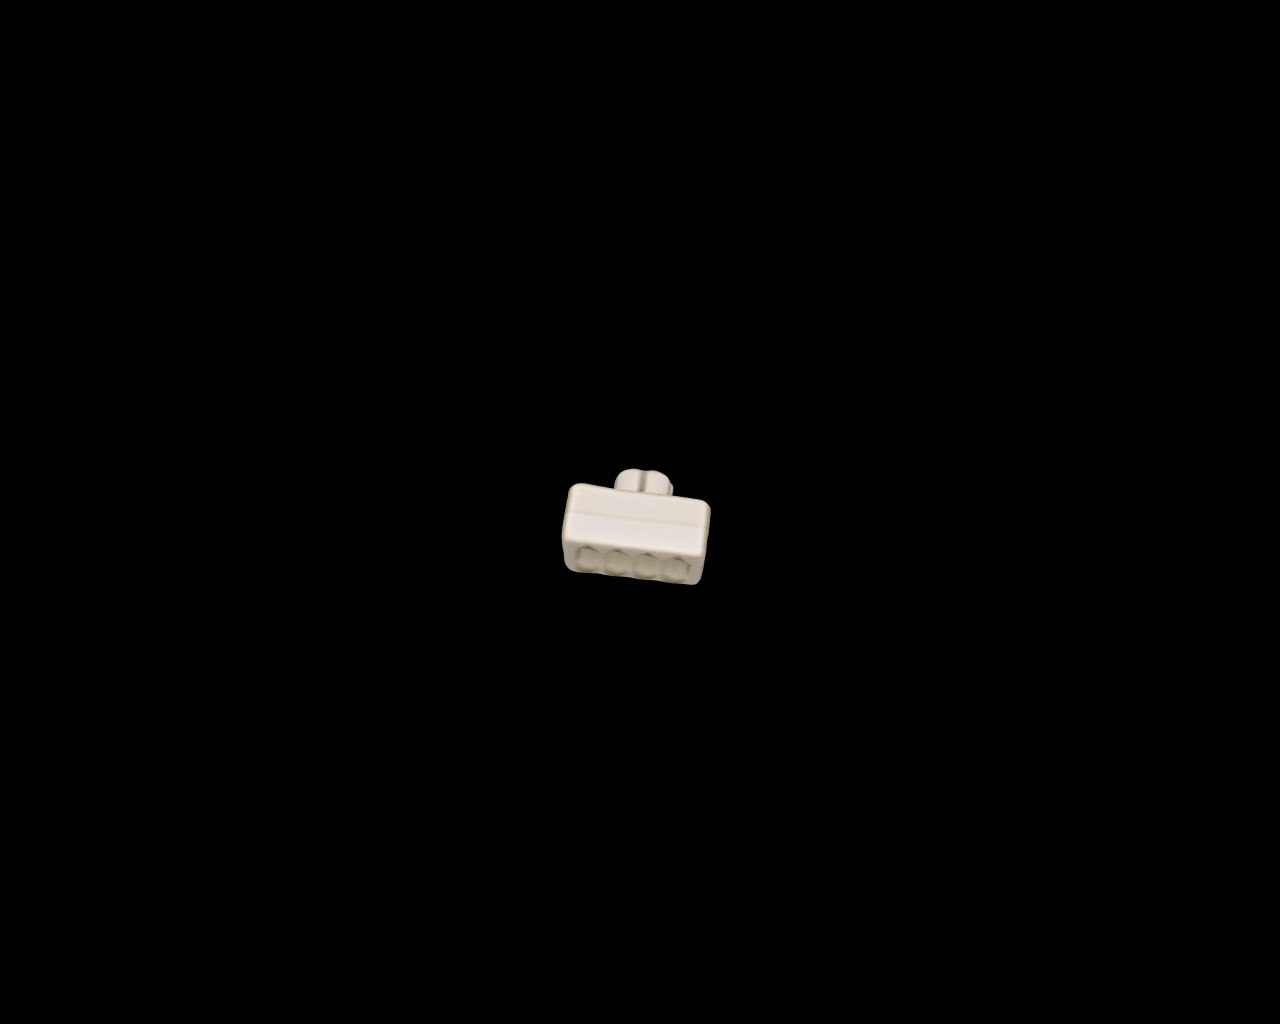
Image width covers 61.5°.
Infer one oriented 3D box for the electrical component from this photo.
[{"bbox_3d":[0.001,-0.003,0.650,0.083,0.076,0.047,8,-23,3],"label":"electrical component"}]
